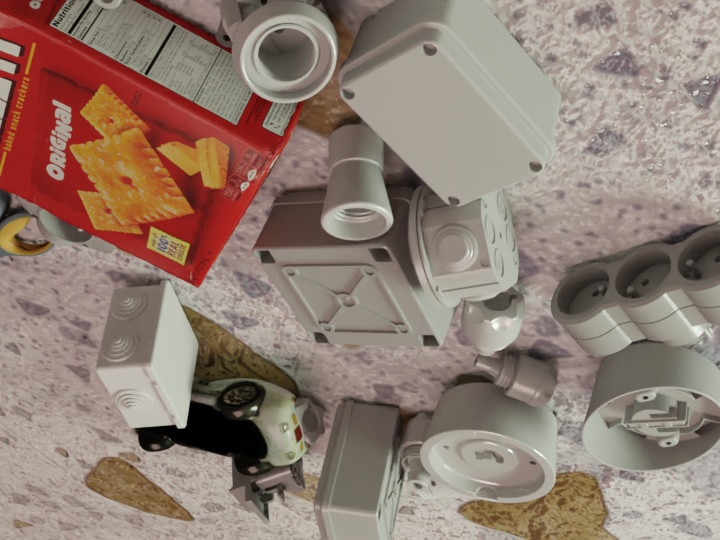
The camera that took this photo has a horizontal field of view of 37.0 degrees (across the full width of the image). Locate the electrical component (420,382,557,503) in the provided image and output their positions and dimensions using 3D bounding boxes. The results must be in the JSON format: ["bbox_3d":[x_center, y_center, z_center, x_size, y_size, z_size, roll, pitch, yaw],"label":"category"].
[{"bbox_3d":[0.107,0.133,0.864,0.108,0.060,0.108,11,142,9],"label":"electrical component"}]

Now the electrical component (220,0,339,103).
[{"bbox_3d":[-0.043,-0.127,0.588,0.058,0.057,0.078,-26,128,7],"label":"electrical component"}]

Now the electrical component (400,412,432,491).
[{"bbox_3d":[0.055,0.156,0.912,0.043,0.062,0.043,11,142,9],"label":"electrical component"}]

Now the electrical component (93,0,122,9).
[{"bbox_3d":[-0.127,-0.167,0.584,0.048,0.062,0.048,11,142,9],"label":"electrical component"}]

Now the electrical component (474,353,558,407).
[{"bbox_3d":[0.117,0.079,0.815,0.061,0.035,0.035,21,142,-1],"label":"electrical component"}]

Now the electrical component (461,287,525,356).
[{"bbox_3d":[0.093,0.038,0.766,0.043,0.043,0.062,13,144,7],"label":"electrical component"}]

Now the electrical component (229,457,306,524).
[{"bbox_3d":[-0.086,0.189,1.005,0.064,0.081,0.042,-20,133,9],"label":"electrical component"}]

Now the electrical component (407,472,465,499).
[{"bbox_3d":[0.078,0.178,0.946,0.081,0.043,0.043,-13,133,33],"label":"electrical component"}]

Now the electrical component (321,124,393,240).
[{"bbox_3d":[-0.002,-0.057,0.668,0.044,0.065,0.044,-1,152,0],"label":"electrical component"}]

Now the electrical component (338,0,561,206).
[{"bbox_3d":[0.052,-0.097,0.603,0.078,0.057,0.113,-22,128,40],"label":"electrical component"}]

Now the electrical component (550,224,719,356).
[{"bbox_3d":[0.202,0.024,0.698,0.138,0.052,0.074,-19,129,38],"label":"electrical component"}]

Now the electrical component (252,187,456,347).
[{"bbox_3d":[0.000,0.000,0.738,0.109,0.056,0.108,-1,139,30],"label":"electrical component"}]

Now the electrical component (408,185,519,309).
[{"bbox_3d":[0.065,-0.018,0.679,0.051,0.080,0.080,-10,135,23],"label":"electrical component"}]

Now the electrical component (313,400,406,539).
[{"bbox_3d":[0.003,0.187,0.934,0.056,0.108,0.108,5,141,11],"label":"electrical component"}]

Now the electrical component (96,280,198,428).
[{"bbox_3d":[-0.171,0.070,0.867,0.048,0.099,0.099,-6,138,8],"label":"electrical component"}]

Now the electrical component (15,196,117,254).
[{"bbox_3d":[-0.213,-0.042,0.788,0.077,0.044,0.079,33,141,-19],"label":"electrical component"}]

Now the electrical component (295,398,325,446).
[{"bbox_3d":[-0.065,0.138,0.953,0.062,0.043,0.043,-19,129,39],"label":"electrical component"}]

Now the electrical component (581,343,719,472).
[{"bbox_3d":[0.214,0.100,0.778,0.099,0.064,0.099,11,142,9],"label":"electrical component"}]
